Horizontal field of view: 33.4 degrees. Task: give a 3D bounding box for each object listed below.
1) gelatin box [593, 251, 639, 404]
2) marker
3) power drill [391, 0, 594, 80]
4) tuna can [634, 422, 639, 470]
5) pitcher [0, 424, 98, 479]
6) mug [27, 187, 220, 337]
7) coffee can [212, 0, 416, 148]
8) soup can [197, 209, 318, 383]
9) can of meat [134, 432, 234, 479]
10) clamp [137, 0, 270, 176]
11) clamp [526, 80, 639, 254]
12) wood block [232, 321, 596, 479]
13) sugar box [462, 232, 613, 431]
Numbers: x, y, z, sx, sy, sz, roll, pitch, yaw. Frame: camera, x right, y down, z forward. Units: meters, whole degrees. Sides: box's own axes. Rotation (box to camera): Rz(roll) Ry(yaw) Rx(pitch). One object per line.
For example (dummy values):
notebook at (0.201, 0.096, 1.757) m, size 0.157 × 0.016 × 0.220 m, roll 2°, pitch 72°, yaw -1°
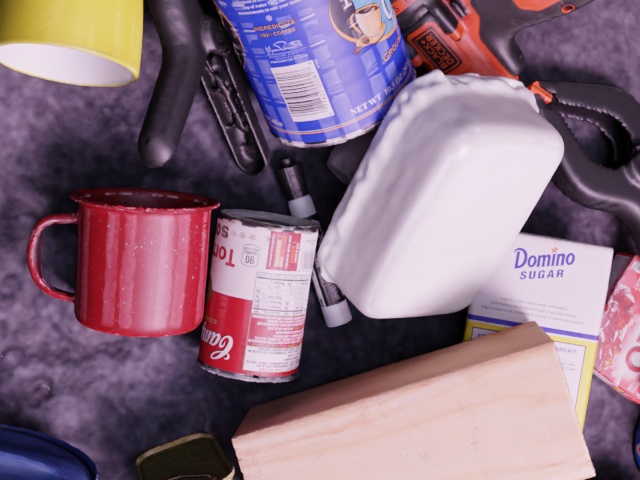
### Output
gelatin box at (0.231, 0.064, 0.792) m, size 0.073 × 0.030 × 0.089 m, roll 36°, pitch 86°, yaw -14°
marker at (-0.005, 0.001, 0.733) m, size 0.020 × 0.020 × 0.121 m, roll -20°, pitch 99°, yaw -12°
power drill at (0.113, -0.185, 0.675) m, size 0.188 × 0.057 × 0.184 m, roll -29°, pitch 117°, yaw 35°
tuna can at (0.284, 0.157, 0.812) m, size 0.086 × 0.034 × 0.086 m, roll -1°, pitch 95°, yaw -14°
pitcher at (-0.234, 0.237, 0.652) m, size 0.144 × 0.149 × 0.243 m, roll 10°, pitch 96°, yaw -30°
mug at (-0.124, 0.013, 0.670) m, size 0.117 × 0.093 × 0.081 m, roll 2°, pitch 99°, yaw -15°
coffee can at (-0.009, -0.142, 0.652) m, size 0.102 × 0.103 × 0.140 m, roll -31°, pitch 126°, yaw -10°
soup can at (-0.040, 0.035, 0.699) m, size 0.068 × 0.068 × 0.102 m, roll 7°, pitch 97°, yaw -15°
can of meat at (-0.078, 0.183, 0.690) m, size 0.057 × 0.102 × 0.084 m, roll -18°, pitch 101°, yaw -13°
clamp at (-0.071, -0.119, 0.683) m, size 0.039 × 0.120 × 0.171 m, roll -2°, pitch 81°, yaw 25°
clamp at (0.225, -0.040, 0.765) m, size 0.210 × 0.036 × 0.164 m, roll 27°, pitch 70°, yaw -13°
wood block at (0.058, 0.130, 0.692) m, size 0.206 × 0.091 × 0.090 m, roll -18°, pitch 92°, yaw 5°
sugar box at (0.145, 0.084, 0.753) m, size 0.093 × 0.048 × 0.176 m, roll 10°, pitch 91°, yaw 7°
